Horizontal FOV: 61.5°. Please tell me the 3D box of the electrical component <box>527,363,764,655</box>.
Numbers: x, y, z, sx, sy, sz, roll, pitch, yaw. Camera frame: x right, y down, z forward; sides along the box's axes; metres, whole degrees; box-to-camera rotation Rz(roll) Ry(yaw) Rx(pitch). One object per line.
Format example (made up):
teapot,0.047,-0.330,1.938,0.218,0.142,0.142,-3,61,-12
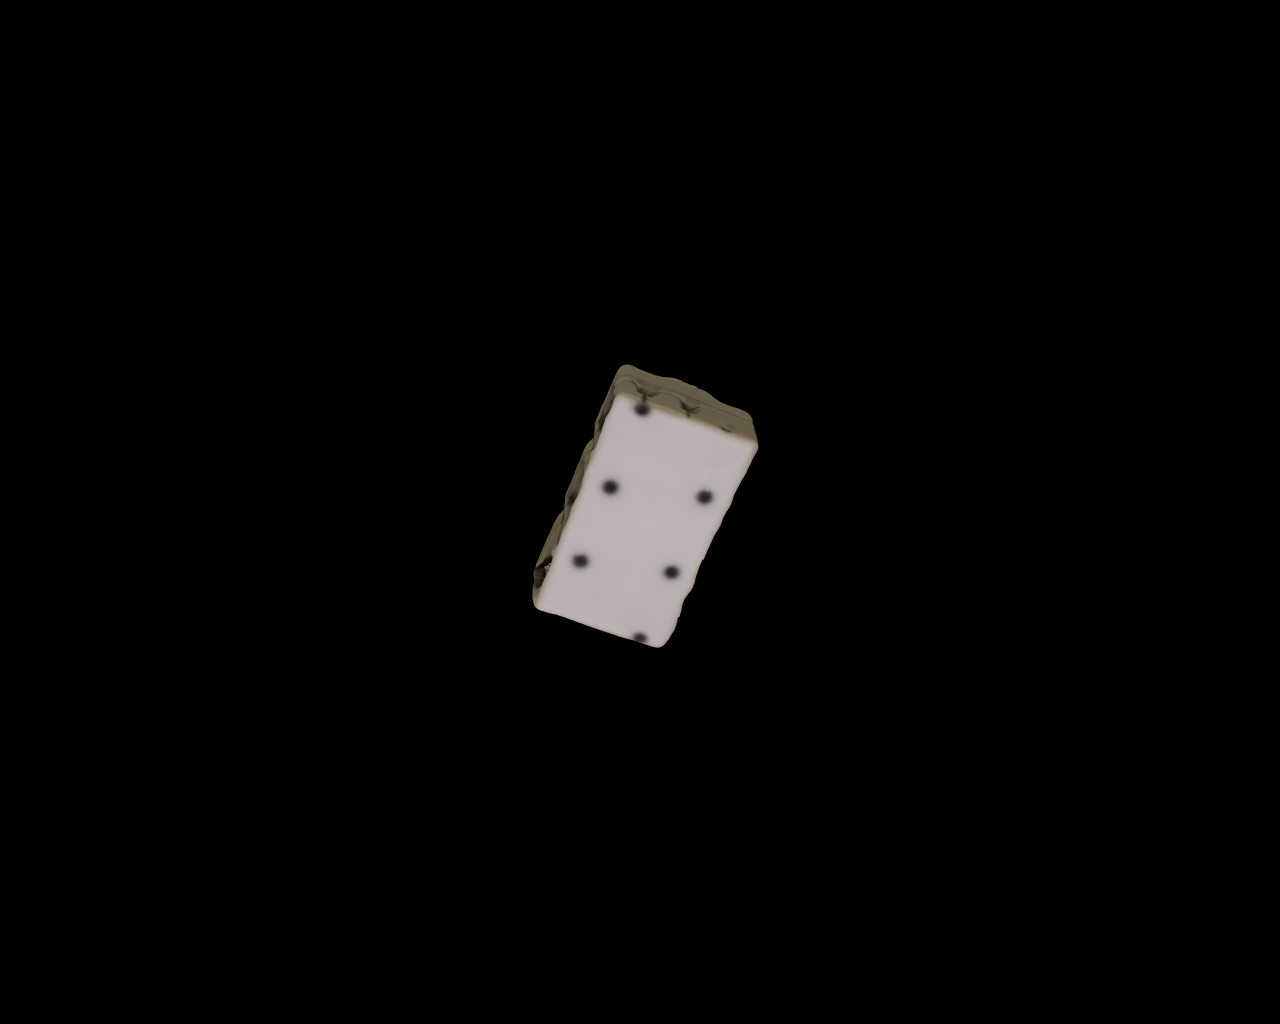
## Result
electrical component,0.001,-0.003,0.650,0.089,0.150,0.062,20,24,-9
